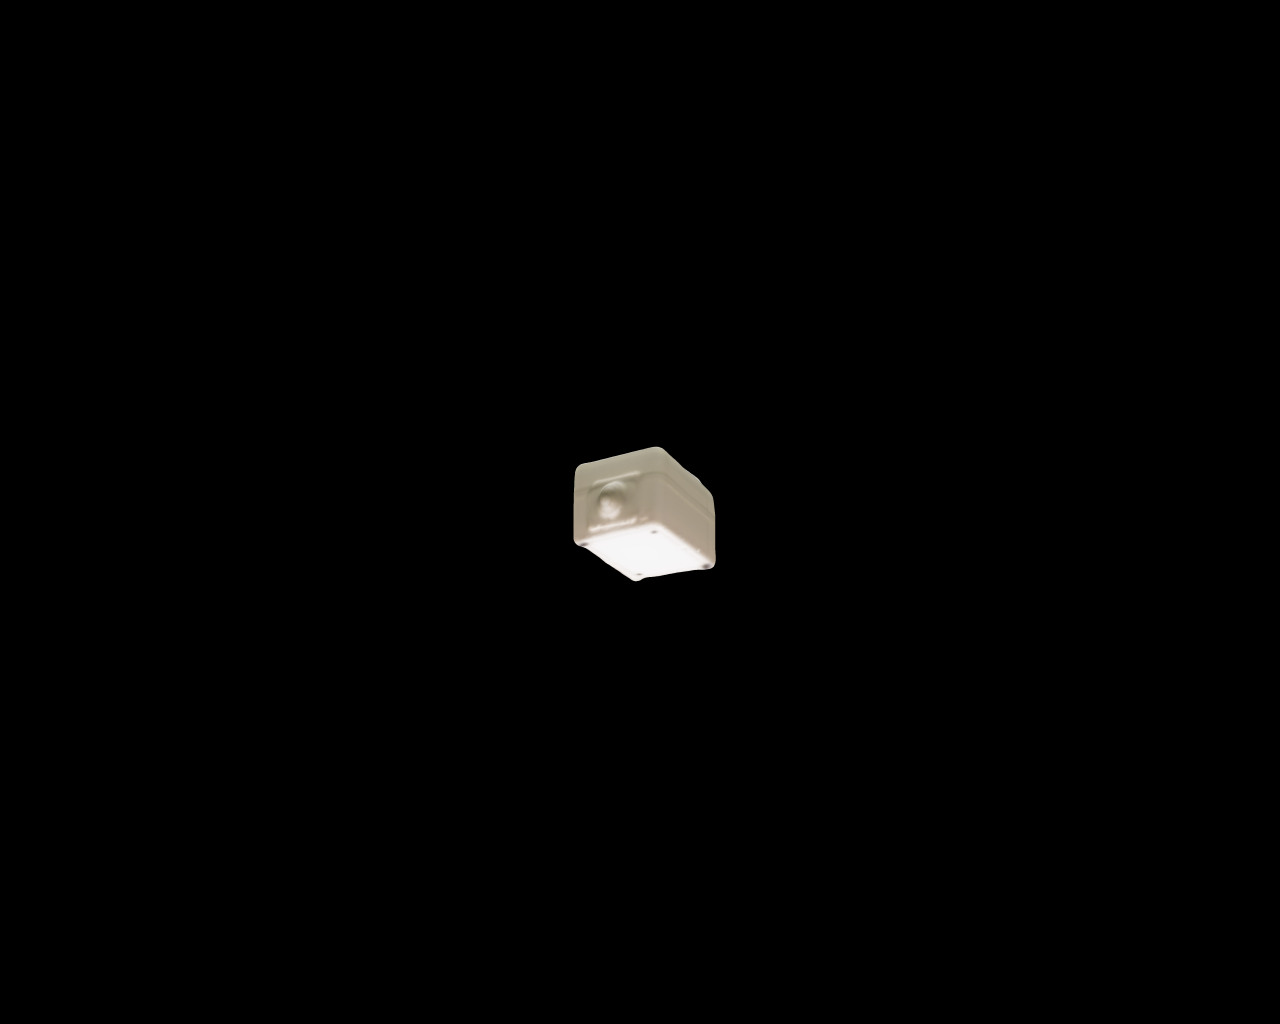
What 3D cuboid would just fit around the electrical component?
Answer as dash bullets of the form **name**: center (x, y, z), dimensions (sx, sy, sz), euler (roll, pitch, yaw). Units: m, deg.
- **electrical component**: center (0.001, -0.003, 0.650), dimensions (0.061, 0.061, 0.096), euler (-12, -27, 25)
